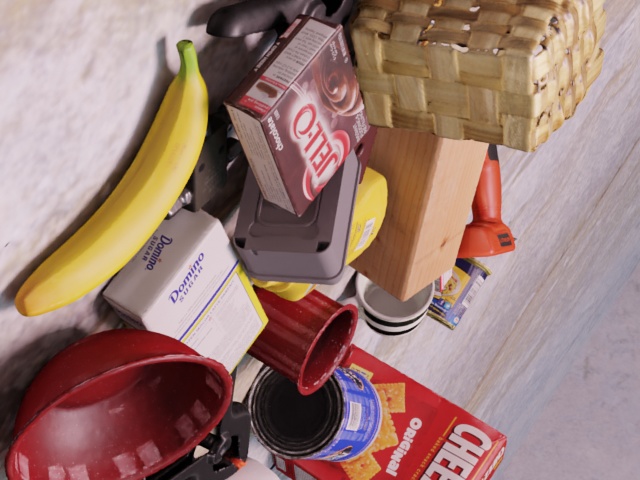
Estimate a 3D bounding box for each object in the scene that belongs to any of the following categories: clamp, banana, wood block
[{"bbox_3d":[-0.020,-0.158,0.740,0.171,0.039,0.120,-62,159,-21],"label":"clamp"},{"bbox_3d":[-0.099,0.175,0.977,0.164,0.036,0.210,-59,161,-7],"label":"clamp"},{"bbox_3d":[-0.122,-0.031,0.680,0.069,0.037,0.198,36,82,-49],"label":"banana"},{"bbox_3d":[0.092,-0.055,1.032,0.090,0.090,0.206,-31,144,-38],"label":"wood block"}]

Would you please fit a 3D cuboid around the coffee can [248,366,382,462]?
[{"bbox_3d":[-0.002,0.177,1.104,0.103,0.103,0.140,-60,158,-1],"label":"coffee can"}]

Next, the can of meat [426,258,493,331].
[{"bbox_3d":[0.137,0.046,1.258,0.084,0.102,0.057,-58,158,-3],"label":"can of meat"}]

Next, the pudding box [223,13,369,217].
[{"bbox_3d":[-0.013,-0.084,0.727,0.090,0.039,0.113,-53,149,-20],"label":"pudding box"}]

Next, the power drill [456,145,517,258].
[{"bbox_3d":[0.164,-0.076,1.128,0.184,0.057,0.188,-5,93,-64],"label":"power drill"}]

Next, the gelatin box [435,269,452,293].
[{"bbox_3d":[0.111,0.013,1.195,0.030,0.073,0.089,-53,157,-21],"label":"gelatin box"}]

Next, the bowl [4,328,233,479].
[{"bbox_3d":[-0.143,0.110,0.729,0.162,0.055,0.162,-23,148,-16],"label":"bowl"}]

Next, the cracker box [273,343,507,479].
[{"bbox_3d":[0.078,0.240,1.210,0.164,0.214,0.072,-50,156,-25],"label":"cracker box"}]

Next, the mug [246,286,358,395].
[{"bbox_3d":[-0.023,0.087,0.977,0.093,0.082,0.117,-51,156,-24],"label":"mug"}]

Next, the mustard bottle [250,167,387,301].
[{"bbox_3d":[-0.006,0.001,0.916,0.191,0.058,0.096,-36,153,-59],"label":"mustard bottle"}]

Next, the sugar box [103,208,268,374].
[{"bbox_3d":[-0.098,0.052,0.820,0.093,0.048,0.176,-53,154,-19],"label":"sugar box"}]

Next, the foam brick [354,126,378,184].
[{"bbox_3d":[0.012,-0.084,0.885,0.052,0.051,0.078,-32,144,-52],"label":"foam brick"}]

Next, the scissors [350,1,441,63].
[{"bbox_3d":[0.059,-0.164,0.939,0.201,0.016,0.096,-47,155,-30],"label":"scissors"}]

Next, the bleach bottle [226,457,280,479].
[{"bbox_3d":[-0.135,0.294,1.014,0.250,0.068,0.103,-19,134,-56],"label":"bleach bottle"}]
